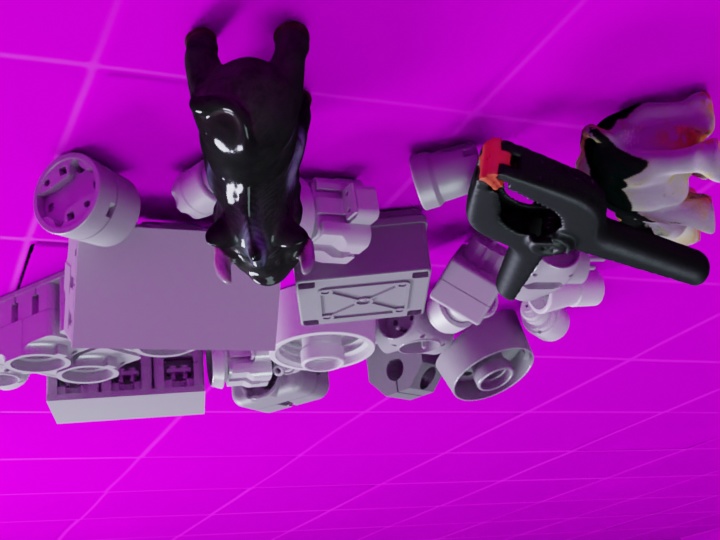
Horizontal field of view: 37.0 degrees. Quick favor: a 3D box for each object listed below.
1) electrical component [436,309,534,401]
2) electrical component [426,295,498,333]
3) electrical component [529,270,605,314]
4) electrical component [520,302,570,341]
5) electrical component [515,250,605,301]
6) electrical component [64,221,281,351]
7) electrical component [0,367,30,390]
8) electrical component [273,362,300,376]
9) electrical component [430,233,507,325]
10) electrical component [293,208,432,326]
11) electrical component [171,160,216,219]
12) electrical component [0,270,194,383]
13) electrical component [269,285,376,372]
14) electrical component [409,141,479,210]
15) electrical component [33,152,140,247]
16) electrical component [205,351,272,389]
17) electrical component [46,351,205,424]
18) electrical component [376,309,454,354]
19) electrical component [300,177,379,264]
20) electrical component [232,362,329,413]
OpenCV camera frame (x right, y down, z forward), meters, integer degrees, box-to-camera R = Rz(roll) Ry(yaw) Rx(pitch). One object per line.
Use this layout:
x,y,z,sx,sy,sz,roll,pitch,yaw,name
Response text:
0.127,0.086,1.098,0.099,0.064,0.099,-17,145,-12,electrical component
0.094,0.031,0.999,0.045,0.045,0.055,8,155,-33,electrical component
0.193,0.017,0.998,0.065,0.044,0.044,-2,159,-24,electrical component
0.179,0.045,1.063,0.040,0.040,0.078,-17,157,25,electrical component
0.171,-0.006,0.926,0.079,0.043,0.077,0,158,-16,electrical component
-0.140,0.011,0.804,0.150,0.089,0.062,3,-174,-22,electrical component
-0.321,0.080,1.004,0.079,0.044,0.077,-6,159,-2,electrical component
-0.071,0.088,1.075,0.035,0.035,0.061,-16,-166,23,electrical component
0.101,-0.005,0.889,0.047,0.076,0.066,31,-162,6,electrical component
0.000,0.000,0.876,0.109,0.056,0.108,-6,159,-2,electrical component
-0.098,-0.060,0.726,0.061,0.035,0.035,-27,151,37,electrical component
-0.221,0.045,0.921,0.186,0.060,0.105,-20,155,30,electrical component
-0.036,0.060,1.004,0.108,0.060,0.108,-4,155,-2,electrical component
0.062,-0.067,0.748,0.046,0.040,0.040,-16,157,10,electrical component
-0.180,-0.045,0.715,0.055,0.055,0.047,-16,161,23,electrical component
-0.121,0.087,1.063,0.057,0.058,0.078,-3,159,-16,electrical component
-0.232,0.108,1.077,0.150,0.061,0.089,-3,158,-10,electrical component
0.040,0.060,1.055,0.079,0.044,0.077,-19,155,29,electrical component
-0.031,-0.036,0.775,0.057,0.058,0.078,3,157,-30,electrical component
-0.089,0.115,1.146,0.095,0.053,0.059,-19,156,28,electrical component
